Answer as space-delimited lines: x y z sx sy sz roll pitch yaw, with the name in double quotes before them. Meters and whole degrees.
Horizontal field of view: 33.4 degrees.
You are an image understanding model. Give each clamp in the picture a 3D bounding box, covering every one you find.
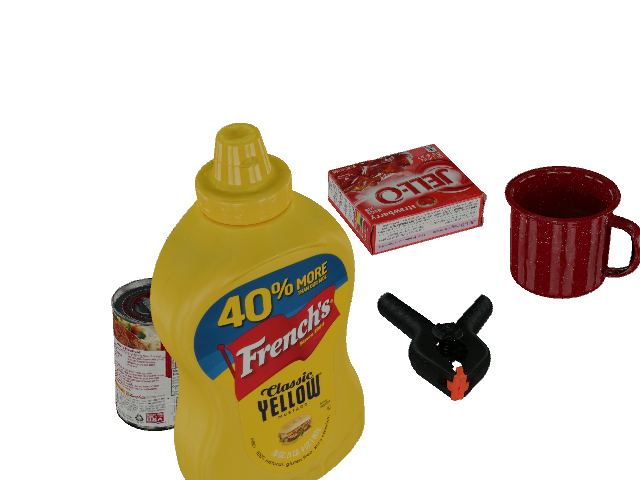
"clamp" 0.133 0.098 1.062 0.120 0.039 0.171 -8 31 -9

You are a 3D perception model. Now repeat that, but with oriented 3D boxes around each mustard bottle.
"mustard bottle" -0.028 0.033 0.491 0.096 0.192 0.058 -21 38 -23

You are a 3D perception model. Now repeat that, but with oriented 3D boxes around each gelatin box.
"gelatin box" 0.059 -0.031 0.744 0.089 0.030 0.073 -15 39 -18

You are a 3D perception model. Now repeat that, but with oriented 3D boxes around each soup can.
"soup can" -0.128 0.090 0.840 0.068 0.102 0.068 3 28 -2

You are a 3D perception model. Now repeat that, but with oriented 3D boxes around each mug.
"mug" 0.211 -0.003 0.887 0.117 0.081 0.093 14 36 28
